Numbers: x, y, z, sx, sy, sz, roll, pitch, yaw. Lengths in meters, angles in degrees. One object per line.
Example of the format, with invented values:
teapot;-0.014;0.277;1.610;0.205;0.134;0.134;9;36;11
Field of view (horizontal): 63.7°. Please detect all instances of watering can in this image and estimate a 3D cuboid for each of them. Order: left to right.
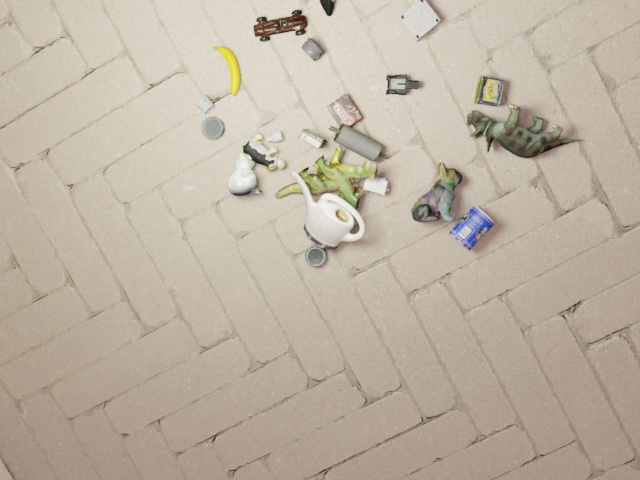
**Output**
watering can;0.006;-0.096;1.905;0.348;0.219;0.106;36;41;3

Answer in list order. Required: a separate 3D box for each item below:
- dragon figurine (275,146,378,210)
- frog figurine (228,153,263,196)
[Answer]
dragon figurine;0.043;-0.191;1.918;0.405;0.242;0.124;-35;5;28
frog figurine;-0.291;-0.247;1.934;0.123;0.158;0.137;-15;10;-26
